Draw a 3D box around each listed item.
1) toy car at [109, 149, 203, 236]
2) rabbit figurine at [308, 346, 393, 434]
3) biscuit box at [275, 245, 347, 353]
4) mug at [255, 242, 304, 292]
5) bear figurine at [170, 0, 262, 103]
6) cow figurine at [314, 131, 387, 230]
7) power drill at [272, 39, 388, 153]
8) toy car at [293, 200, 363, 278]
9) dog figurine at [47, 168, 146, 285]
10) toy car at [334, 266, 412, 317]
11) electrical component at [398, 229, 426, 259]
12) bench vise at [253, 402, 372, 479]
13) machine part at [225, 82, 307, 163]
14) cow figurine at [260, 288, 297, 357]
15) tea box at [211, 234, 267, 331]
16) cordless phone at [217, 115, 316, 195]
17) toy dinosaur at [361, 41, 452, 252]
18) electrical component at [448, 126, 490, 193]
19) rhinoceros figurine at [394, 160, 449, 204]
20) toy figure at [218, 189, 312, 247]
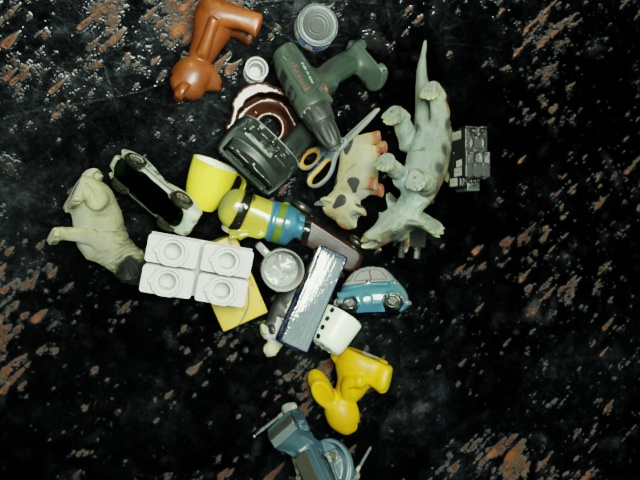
[{"bbox_3d":[-0.309,-0.088,0.999,0.202,0.056,0.073,39,111,7],"label":"toy car"},{"bbox_3d":[0.056,0.311,1.104,0.162,0.122,0.173,17,91,-9],"label":"rabbit figurine"},{"bbox_3d":[-0.018,0.113,1.037,0.063,0.059,0.202,25,81,-7],"label":"biscuit box"},{"bbox_3d":[-0.089,0.048,1.057,0.109,0.107,0.081,41,84,-8],"label":"mug"},{"bbox_3d":[-0.199,-0.337,0.999,0.132,0.120,0.195,15,92,-17],"label":"bear figurine"},{"bbox_3d":[0.063,-0.117,1.084,0.127,0.085,0.195,2,79,27],"label":"cow figurine"},{"bbox_3d":[0.030,-0.291,1.036,0.207,0.086,0.232,-32,80,-22],"label":"power drill"},{"bbox_3d":[-0.002,-0.003,1.100,0.202,0.053,0.089,32,100,-9],"label":"toy car"},{"bbox_3d":[-0.381,-0.020,1.000,0.190,0.121,0.172,26,91,-28],"label":"dog figurine"},{"bbox_3d":[0.105,0.107,1.118,0.162,0.109,0.103,-1,72,-2],"label":"toy car"},{"bbox_3d":[0.197,-0.006,1.162,0.063,0.021,0.094,5,93,-13],"label":"electrical component"},{"bbox_3d":[0.000,0.439,1.092,0.129,0.224,0.240,-51,133,0],"label":"bench vise"},{"bbox_3d":[-0.102,-0.219,1.061,0.179,0.056,0.179,-1,95,-14],"label":"machine part"},{"bbox_3d":[-0.073,0.152,1.088,0.098,0.068,0.167,44,81,-6],"label":"cow figurine"},{"bbox_3d":[-0.181,0.080,1.058,0.098,0.068,0.169,-25,100,-10],"label":"tea box"},{"bbox_3d":[-0.086,-0.191,1.010,0.146,0.089,0.184,43,74,-14],"label":"cordless phone"},{"bbox_3d":[0.197,-0.161,1.035,0.131,0.192,0.404,11,74,30],"label":"toy dinosaur"},{"bbox_3d":[0.306,-0.167,1.129,0.058,0.115,0.134,-2,95,-8],"label":"electrical component"},{"bbox_3d":[0.208,-0.140,1.129,0.112,0.073,0.190,5,93,-15],"label":"rhinoceros figurine"},{"bbox_3d":[-0.103,-0.042,1.019,0.180,0.082,0.089,11,105,-4],"label":"toy figure"}]
